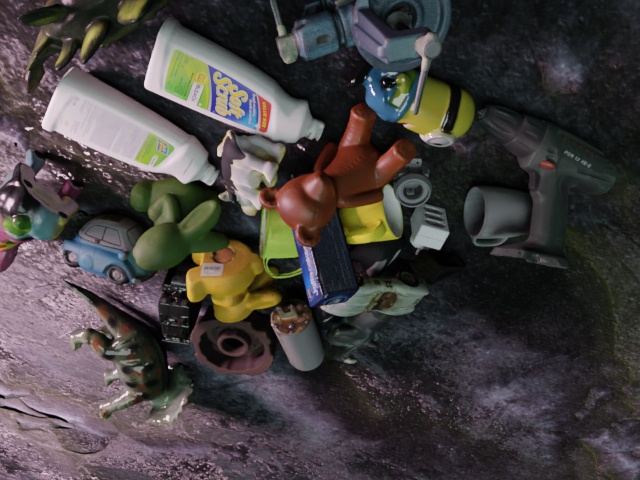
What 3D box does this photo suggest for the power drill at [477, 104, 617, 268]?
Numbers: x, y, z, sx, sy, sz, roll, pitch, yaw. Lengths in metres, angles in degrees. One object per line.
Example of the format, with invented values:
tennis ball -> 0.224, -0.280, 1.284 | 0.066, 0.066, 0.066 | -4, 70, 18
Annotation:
power drill -> 0.308, -0.069, 0.776 | 0.232, 0.207, 0.086 | 13, 173, -16

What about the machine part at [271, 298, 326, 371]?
machine part -> -0.038, 0.183, 1.024 | 0.079, 0.079, 0.243 | -5, 143, 8

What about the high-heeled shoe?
high-heeled shoe -> 0.060, 0.069, 0.977 | 0.145, 0.086, 0.248 | -15, 153, -23

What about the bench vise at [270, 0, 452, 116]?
bench vise -> 0.061, -0.243, 0.615 | 0.224, 0.241, 0.128 | -9, 125, -8

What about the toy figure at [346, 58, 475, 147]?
toy figure -> 0.128, -0.194, 0.737 | 0.180, 0.082, 0.089 | 28, 125, -14

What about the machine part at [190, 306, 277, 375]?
machine part -> -0.173, 0.202, 1.089 | 0.179, 0.056, 0.179 | 3, 128, 3

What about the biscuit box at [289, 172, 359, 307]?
biscuit box -> -0.002, -0.002, 0.817 | 0.063, 0.202, 0.059 | -6, 160, -22

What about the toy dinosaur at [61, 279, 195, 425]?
toy dinosaur -> -0.377, 0.242, 1.104 | 0.192, 0.131, 0.404 | -10, 123, -3

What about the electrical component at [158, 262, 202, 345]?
electrical component -> -0.252, 0.106, 0.981 | 0.058, 0.115, 0.134 | 8, 130, -4

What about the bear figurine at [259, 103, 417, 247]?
bear figurine -> 0.021, -0.089, 0.753 | 0.120, 0.196, 0.132 | 48, 141, 13

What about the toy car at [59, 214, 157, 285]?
toy car -> -0.356, 0.007, 0.929 | 0.162, 0.109, 0.102 | 19, 105, 3

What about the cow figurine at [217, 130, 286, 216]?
cow figurine -> -0.117, -0.097, 0.820 | 0.098, 0.068, 0.167 | 24, 149, -7

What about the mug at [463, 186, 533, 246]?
mug -> 0.291, -0.033, 0.853 | 0.107, 0.081, 0.109 | 0, 125, -6

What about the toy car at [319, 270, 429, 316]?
toy car -> 0.091, 0.091, 0.899 | 0.201, 0.056, 0.073 | 3, 136, -31

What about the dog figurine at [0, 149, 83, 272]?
dog figurine -> -0.494, -0.024, 0.864 | 0.219, 0.192, 0.108 | -42, 123, 13

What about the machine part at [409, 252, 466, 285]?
machine part -> 0.199, 0.049, 0.914 | 0.084, 0.039, 0.138 | -21, 162, 24

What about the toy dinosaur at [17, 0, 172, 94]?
toy dinosaur -> -0.213, -0.295, 0.608 | 0.471, 0.199, 0.105 | -30, 124, 27

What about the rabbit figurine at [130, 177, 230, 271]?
rabbit figurine -> -0.224, -0.012, 0.849 | 0.159, 0.170, 0.121 | -3, 129, 7

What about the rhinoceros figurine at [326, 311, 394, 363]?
rhinoceros figurine -> 0.075, 0.162, 1.033 | 0.112, 0.073, 0.190 | 20, 126, -25

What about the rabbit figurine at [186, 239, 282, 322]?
rabbit figurine -> -0.152, 0.081, 0.967 | 0.162, 0.122, 0.173 | -5, 134, -9
